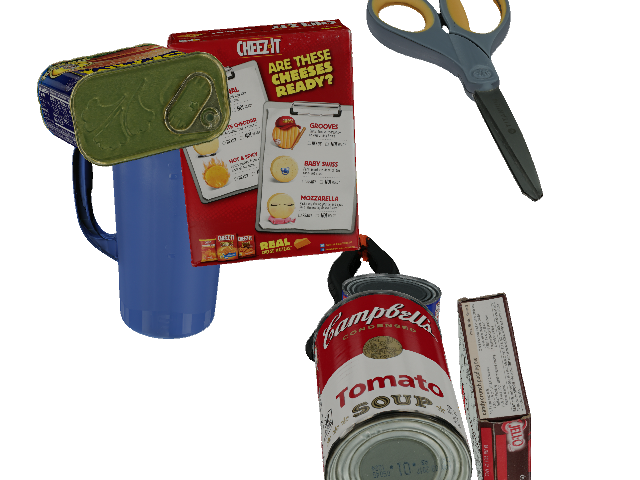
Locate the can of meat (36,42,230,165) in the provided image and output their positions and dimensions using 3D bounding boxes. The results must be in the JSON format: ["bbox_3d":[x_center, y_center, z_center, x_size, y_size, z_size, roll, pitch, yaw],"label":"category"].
[{"bbox_3d":[-0.121,-0.090,0.679,0.101,0.057,0.084,-17,23,-26],"label":"can of meat"}]

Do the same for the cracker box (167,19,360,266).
[{"bbox_3d":[-0.051,-0.091,1.001,0.164,0.214,0.072,-6,21,-6],"label":"cracker box"}]

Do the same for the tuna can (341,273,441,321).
[{"bbox_3d":[0.060,0.057,0.921,0.086,0.034,0.086,3,15,-1],"label":"tuna can"}]

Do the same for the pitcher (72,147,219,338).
[{"bbox_3d":[-0.176,-0.019,1.176,0.149,0.243,0.144,25,31,35],"label":"pitcher"}]

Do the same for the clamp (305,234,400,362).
[{"bbox_3d":[0.056,0.064,1.144,0.120,0.171,0.039,7,-41,7],"label":"clamp"}]

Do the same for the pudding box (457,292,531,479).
[{"bbox_3d":[0.120,0.107,0.736,0.039,0.090,0.113,-7,42,2],"label":"pudding box"}]

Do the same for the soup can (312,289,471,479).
[{"bbox_3d":[0.032,0.079,0.514,0.068,0.068,0.102,0,29,-3],"label":"soup can"}]

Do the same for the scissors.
[{"bbox_3d":[0.071,-0.094,0.604,0.096,0.201,0.016,3,-44,4],"label":"scissors"}]
